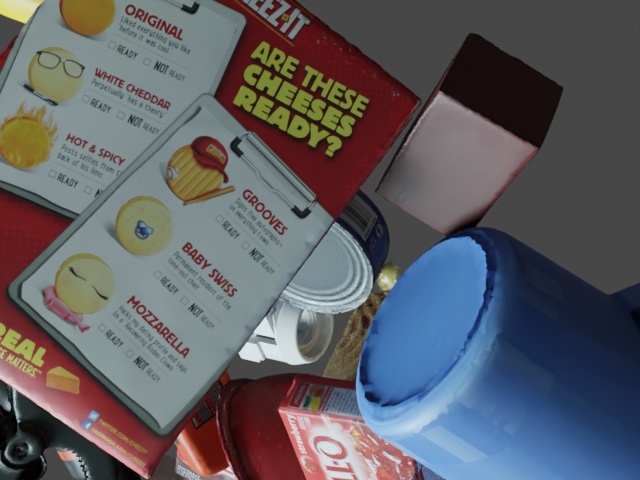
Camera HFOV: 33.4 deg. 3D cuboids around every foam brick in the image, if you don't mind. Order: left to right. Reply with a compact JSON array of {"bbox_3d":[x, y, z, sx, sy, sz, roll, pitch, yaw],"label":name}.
[{"bbox_3d":[0.069,-0.047,0.505,0.053,0.051,0.078,32,140,-1],"label":"foam brick"}]

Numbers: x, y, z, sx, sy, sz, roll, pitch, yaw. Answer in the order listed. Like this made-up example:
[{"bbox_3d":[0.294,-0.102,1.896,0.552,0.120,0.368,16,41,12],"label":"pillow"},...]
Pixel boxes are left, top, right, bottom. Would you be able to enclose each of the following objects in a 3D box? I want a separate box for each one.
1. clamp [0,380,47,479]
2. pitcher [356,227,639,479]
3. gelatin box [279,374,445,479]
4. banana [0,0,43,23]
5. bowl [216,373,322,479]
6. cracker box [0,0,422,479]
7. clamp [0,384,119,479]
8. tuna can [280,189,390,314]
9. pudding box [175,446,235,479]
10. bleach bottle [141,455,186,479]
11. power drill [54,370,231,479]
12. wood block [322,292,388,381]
[{"bbox_3d":[-0.249,0.089,0.787,0.171,0.039,0.120,51,143,18],"label":"clamp"},{"bbox_3d":[0.147,0.088,0.515,0.242,0.149,0.145,32,150,-20],"label":"pitcher"},{"bbox_3d":[0.025,0.115,0.575,0.073,0.030,0.089,6,134,25],"label":"gelatin box"},{"bbox_3d":[-0.187,-0.162,0.548,0.197,0.037,0.070,41,140,-13],"label":"banana"},{"bbox_3d":[0.007,0.142,0.687,0.055,0.162,0.162,-39,109,15],"label":"bowl"},{"bbox_3d":[-0.083,-0.026,0.499,0.164,0.213,0.072,37,174,-9],"label":"cracker box"},{"bbox_3d":[-0.195,0.120,0.697,0.209,0.164,0.036,44,176,-29],"label":"clamp"},{"bbox_3d":[-0.004,0.001,0.612,0.086,0.033,0.086,16,138,15],"label":"tuna can"},{"bbox_3d":[-0.052,0.166,0.806,0.113,0.039,0.090,23,140,9],"label":"pudding box"},{"bbox_3d":[-0.059,0.248,0.879,0.251,0.068,0.103,19,142,8],"label":"bleach bottle"},{"bbox_3d":[-0.134,0.128,0.761,0.188,0.057,0.184,-13,107,44],"label":"power drill"},{"bbox_3d":[0.093,0.132,0.647,0.091,0.090,0.206,-10,126,36],"label":"wood block"}]
